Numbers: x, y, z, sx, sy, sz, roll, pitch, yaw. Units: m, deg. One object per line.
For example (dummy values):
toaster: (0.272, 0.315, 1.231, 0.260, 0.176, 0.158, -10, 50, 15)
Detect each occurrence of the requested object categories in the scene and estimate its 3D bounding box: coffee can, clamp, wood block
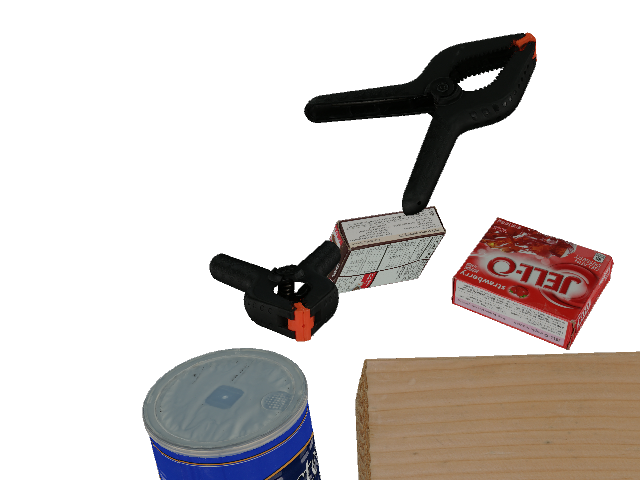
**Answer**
coffee can: (-0.050, 0.155, 0.686, 0.103, 0.140, 0.103, -6, 28, 3)
clamp: (-0.039, 0.040, 0.917, 0.120, 0.039, 0.171, -10, 17, 2)
wood block: (0.124, 0.112, 0.547, 0.206, 0.091, 0.090, -1, -22, -2)
clamp: (0.110, -0.113, 0.935, 0.210, 0.165, 0.036, -27, -38, -8)

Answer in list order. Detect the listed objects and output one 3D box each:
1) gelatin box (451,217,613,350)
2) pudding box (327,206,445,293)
gelatin box: (0.146, 0.027, 0.734, 0.089, 0.030, 0.073, 21, 47, 24)
pudding box: (0.061, 0.010, 1.087, 0.113, 0.039, 0.090, -11, -30, -23)
